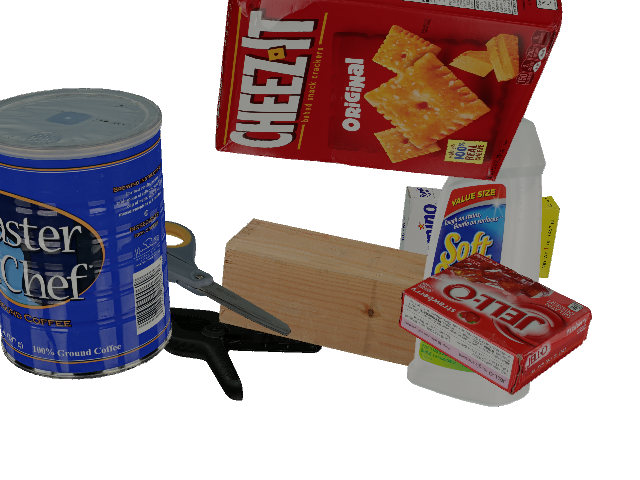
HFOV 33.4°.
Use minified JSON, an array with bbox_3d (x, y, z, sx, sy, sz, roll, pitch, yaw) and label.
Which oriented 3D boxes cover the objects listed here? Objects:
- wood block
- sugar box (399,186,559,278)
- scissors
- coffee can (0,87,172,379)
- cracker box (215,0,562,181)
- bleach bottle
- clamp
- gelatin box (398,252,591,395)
[{"bbox_3d":[0.010,0.051,1.091,0.206,0.091,0.090,12,22,12],"label":"wood block"},{"bbox_3d":[0.185,-0.009,1.256,0.176,0.093,0.048,2,22,-3],"label":"sugar box"},{"bbox_3d":[-0.092,0.024,0.851,0.202,0.016,0.096,17,30,22],"label":"scissors"},{"bbox_3d":[-0.140,-0.006,0.617,0.103,0.140,0.103,1,25,0],"label":"coffee can"},{"bbox_3d":[0.039,-0.122,0.740,0.213,0.072,0.164,5,-35,-6],"label":"cracker box"},{"bbox_3d":[0.127,0.000,0.856,0.103,0.251,0.067,12,15,42],"label":"bleach bottle"},{"bbox_3d":[-0.125,0.123,1.259,0.210,0.036,0.164,14,24,25],"label":"clamp"},{"bbox_3d":[0.103,0.046,0.636,0.073,0.030,0.089,-24,40,-39],"label":"gelatin box"}]
